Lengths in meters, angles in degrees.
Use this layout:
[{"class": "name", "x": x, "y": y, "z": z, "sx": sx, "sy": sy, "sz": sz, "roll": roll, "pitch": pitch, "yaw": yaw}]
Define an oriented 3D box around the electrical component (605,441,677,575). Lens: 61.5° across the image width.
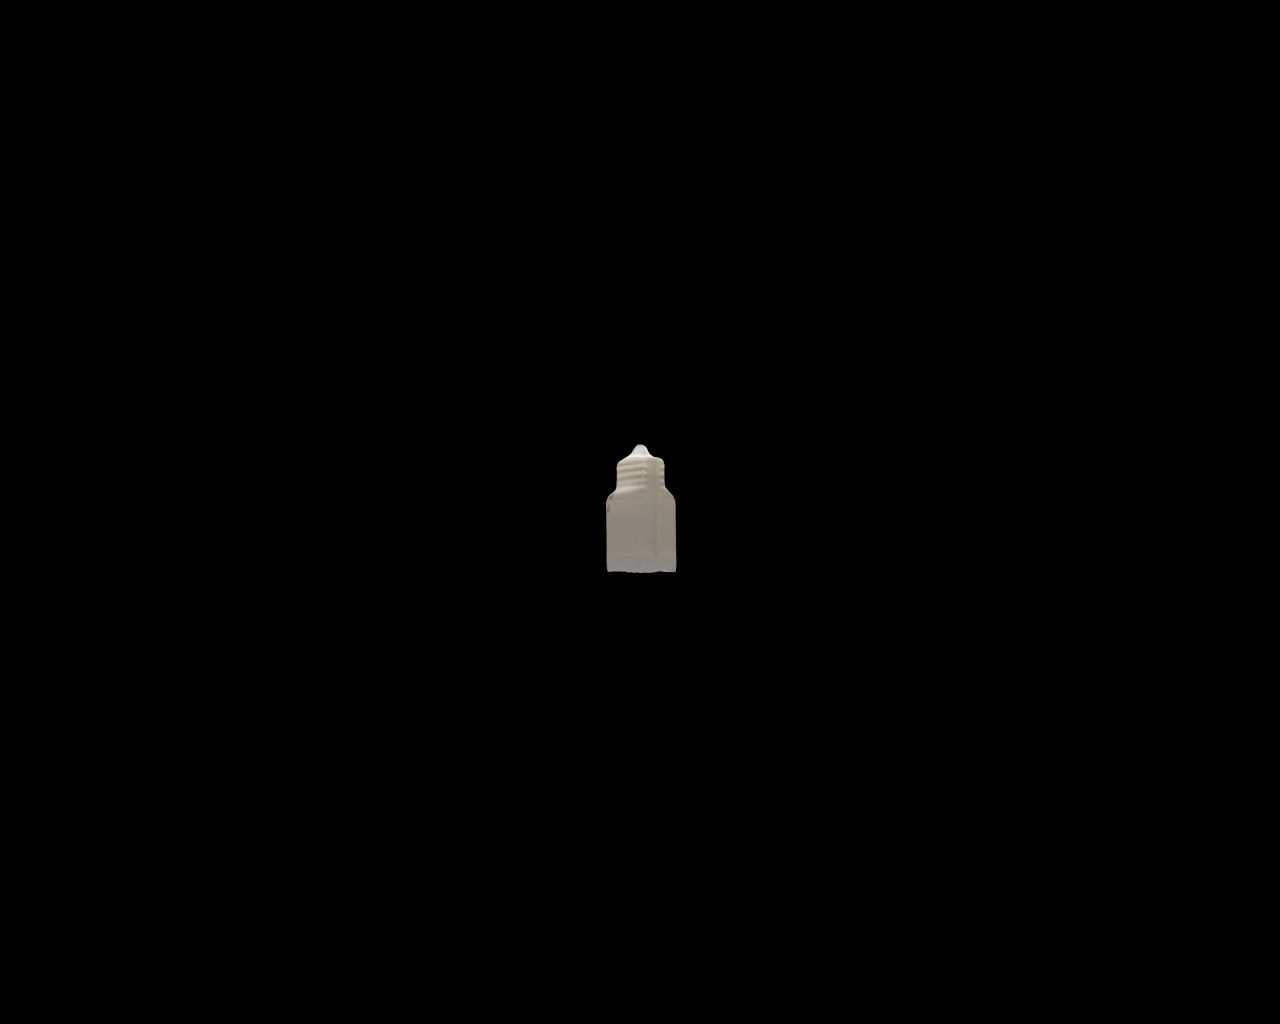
[{"class": "electrical component", "x": 0.001, "y": -0.003, "z": 0.650, "sx": 0.043, "sy": 0.081, "sz": 0.043, "roll": 0, "pitch": -3, "yaw": 0}]
